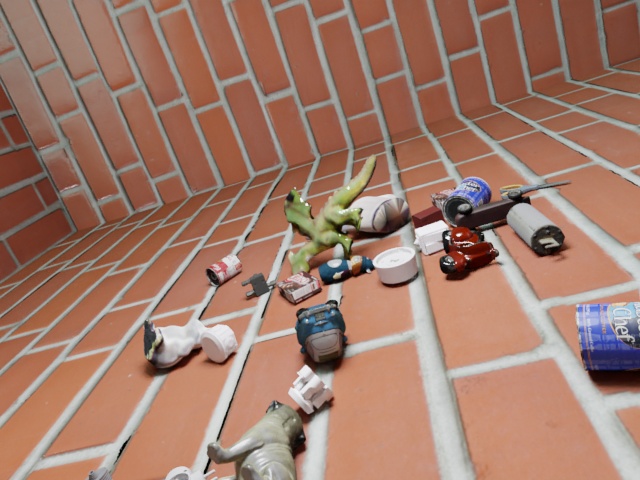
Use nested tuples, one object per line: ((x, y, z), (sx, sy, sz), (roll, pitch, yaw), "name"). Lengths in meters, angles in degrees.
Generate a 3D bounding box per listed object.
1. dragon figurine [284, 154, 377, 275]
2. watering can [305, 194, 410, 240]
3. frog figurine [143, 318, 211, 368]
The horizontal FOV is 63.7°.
((0.004, -0.074, 1.475), (0.243, 0.406, 0.123), (18, 14, 13), "dragon figurine")
((0.138, -0.066, 1.644), (0.352, 0.102, 0.225), (-30, 22, -30), "watering can")
((-0.351, 0.256, 1.286), (0.159, 0.124, 0.136), (12, -13, -37), "frog figurine")
